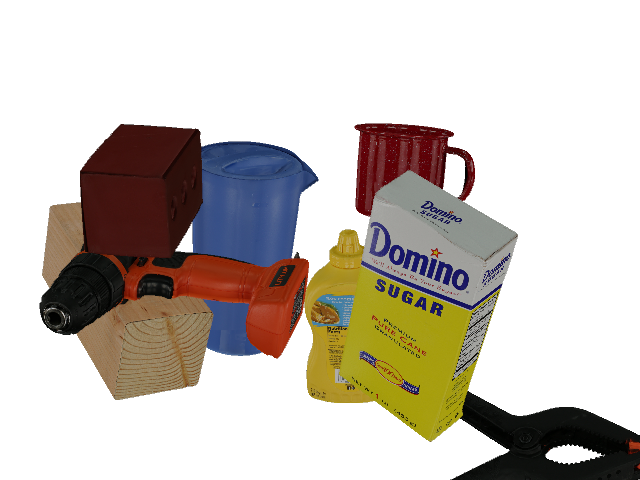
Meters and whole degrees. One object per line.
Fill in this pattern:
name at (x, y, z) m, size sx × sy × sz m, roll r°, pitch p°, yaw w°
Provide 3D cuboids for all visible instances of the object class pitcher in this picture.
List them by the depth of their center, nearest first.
pitcher at (-0.104, 0.010, 1.276) m, size 0.149 × 0.243 × 0.144 m, roll 21°, pitch 27°, yaw 31°

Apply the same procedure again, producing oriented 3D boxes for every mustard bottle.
mustard bottle at (0.031, 0.080, 1.145) m, size 0.096 × 0.192 × 0.058 m, roll 0°, pitch 23°, yaw 3°

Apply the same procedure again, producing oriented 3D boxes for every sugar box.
sugar box at (0.069, 0.049, 0.740) m, size 0.093 × 0.176 × 0.048 m, roll 33°, pitch 47°, yaw 27°

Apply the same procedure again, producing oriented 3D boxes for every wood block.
wood block at (-0.196, 0.051, 1.054) m, size 0.090 × 0.091 × 0.206 m, roll -6°, pitch 35°, yaw -33°

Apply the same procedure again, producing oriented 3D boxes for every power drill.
power drill at (-0.112, 0.040, 0.861) m, size 0.188 × 0.057 × 0.184 m, roll 13°, pitch 24°, yaw 8°

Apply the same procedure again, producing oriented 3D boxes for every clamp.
clamp at (0.167, 0.186, 0.896) m, size 0.210 × 0.036 × 0.164 m, roll 3°, pitch 40°, yaw 23°

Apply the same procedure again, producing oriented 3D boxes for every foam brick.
foam brick at (-0.104, -0.031, 0.631) m, size 0.051 × 0.053 × 0.078 m, roll 5°, pitch 29°, yaw 7°

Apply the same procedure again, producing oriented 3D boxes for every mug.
mug at (0.087, -0.063, 0.998) m, size 0.117 × 0.081 × 0.093 m, roll 8°, pitch 12°, yaw 18°
